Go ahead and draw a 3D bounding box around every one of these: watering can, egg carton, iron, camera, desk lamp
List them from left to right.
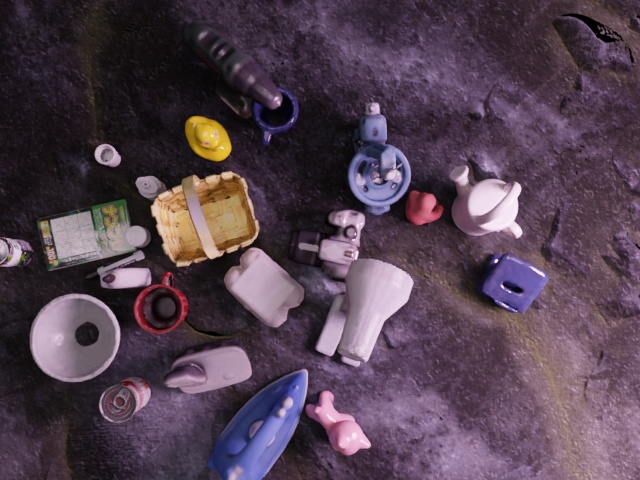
[{"bbox_3d":[-0.111,0.095,1.130,0.150,0.069,0.107,41,85,1],"label":"egg carton"},{"bbox_3d":[-0.105,0.358,1.076,0.118,0.141,0.258,36,85,1],"label":"iron"},{"bbox_3d":[0.010,0.004,1.126,0.137,0.100,0.143,11,86,-1],"label":"camera"},{"bbox_3d":[0.079,0.141,1.063,0.118,0.213,0.203,22,85,0],"label":"desk lamp"},{"bbox_3d":[0.318,-0.069,1.097,0.173,0.194,0.101,22,85,-1],"label":"watering can"}]

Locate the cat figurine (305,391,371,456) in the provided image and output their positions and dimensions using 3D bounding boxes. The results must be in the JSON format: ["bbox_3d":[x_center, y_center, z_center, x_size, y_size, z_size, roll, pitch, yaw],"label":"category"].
[{"bbox_3d":[0.033,0.359,1.094,0.128,0.117,0.067,44,86,1],"label":"cat figurine"}]

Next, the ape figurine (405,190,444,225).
[{"bbox_3d":[0.208,-0.069,1.143,0.076,0.092,0.078,-38,88,-4],"label":"ape figurine"}]

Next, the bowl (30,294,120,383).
[{"bbox_3d":[-0.461,0.186,1.106,0.167,0.074,0.167,0,86,-2],"label":"bowl"}]

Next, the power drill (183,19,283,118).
[{"bbox_3d":[-0.155,-0.307,1.086,0.229,0.208,0.075,42,86,1],"label":"power drill"}]

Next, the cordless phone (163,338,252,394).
[{"bbox_3d":[-0.207,0.243,1.058,0.147,0.185,0.094,-16,87,-3],"label":"cordless phone"}]

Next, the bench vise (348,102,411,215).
[{"bbox_3d":[0.099,-0.159,1.081,0.121,0.219,0.207,-23,87,-3],"label":"bench vise"}]

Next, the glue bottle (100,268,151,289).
[{"bbox_3d":[-0.373,0.073,1.068,0.078,0.173,0.037,-9,86,-3],"label":"glue bottle"}]

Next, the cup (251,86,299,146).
[{"bbox_3d":[-0.092,-0.236,1.140,0.091,0.095,0.118,16,86,-1],"label":"cup"}]

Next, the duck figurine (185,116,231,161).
[{"bbox_3d":[-0.227,-0.209,1.137,0.104,0.086,0.077,44,86,1],"label":"duck figurine"}]

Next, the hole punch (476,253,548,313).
[{"bbox_3d":[0.382,0.088,1.141,0.108,0.091,0.101,27,85,0],"label":"hole punch"}]
